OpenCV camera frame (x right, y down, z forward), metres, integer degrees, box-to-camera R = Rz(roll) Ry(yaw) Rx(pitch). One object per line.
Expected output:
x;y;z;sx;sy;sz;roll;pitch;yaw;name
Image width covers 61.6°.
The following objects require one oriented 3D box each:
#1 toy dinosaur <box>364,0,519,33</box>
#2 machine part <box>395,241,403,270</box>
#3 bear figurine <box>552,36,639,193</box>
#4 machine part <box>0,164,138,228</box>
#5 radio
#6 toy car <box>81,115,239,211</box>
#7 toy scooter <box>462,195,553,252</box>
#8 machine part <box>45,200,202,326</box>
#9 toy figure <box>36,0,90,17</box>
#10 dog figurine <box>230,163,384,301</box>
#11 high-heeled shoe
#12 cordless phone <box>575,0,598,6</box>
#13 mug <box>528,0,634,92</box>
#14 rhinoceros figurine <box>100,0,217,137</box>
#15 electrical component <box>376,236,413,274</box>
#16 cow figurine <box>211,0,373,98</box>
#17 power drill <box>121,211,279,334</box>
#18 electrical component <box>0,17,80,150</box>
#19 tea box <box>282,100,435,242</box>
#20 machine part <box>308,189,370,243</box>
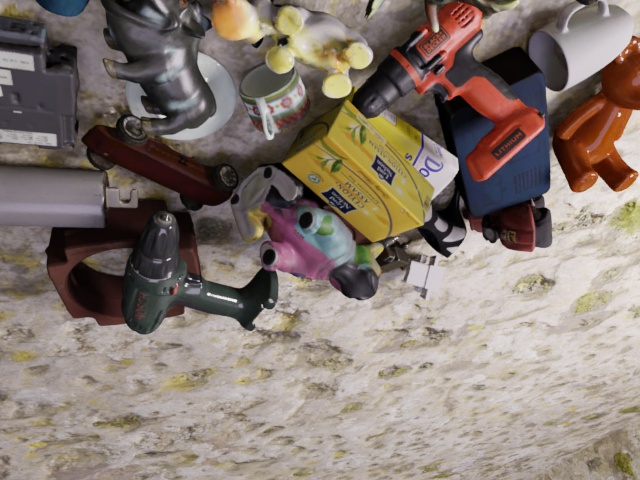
-0.025;-0.277;0.480;0.405;0.131;0.192;2;165;-1;toy dinosaur
0.084;0.038;0.967;0.139;0.039;0.084;-10;137;-4;machine part
0.423;-0.174;0.753;0.120;0.132;0.195;-1;146;-23;bear figurine
-0.355;-0.054;0.670;0.243;0.079;0.079;1;139;-19;machine part
0.250;-0.141;0.766;0.131;0.073;0.229;-22;136;8;radio
-0.199;-0.098;0.691;0.089;0.053;0.202;-21;145;40;toy car
0.302;-0.032;0.879;0.135;0.184;0.075;-2;110;17;toy scooter
-0.283;0.036;0.802;0.201;0.087;0.200;-6;140;-9;machine part
-0.214;-0.274;0.469;0.064;0.058;0.154;-9;145;-43;toy figure
-0.002;-0.002;0.756;0.108;0.192;0.219;-46;144;14;dog figurine
0.149;-0.014;0.863;0.249;0.086;0.145;-13;125;-34;high-heeled shoe
0.183;-0.293;0.477;0.089;0.184;0.146;-30;140;24;cordless phone
0.327;-0.254;0.665;0.107;0.081;0.109;-27;138;-4;mug
-0.162;-0.196;0.549;0.112;0.073;0.190;-13;133;-2;rhinoceros figurine
0.114;0.025;0.892;0.078;0.045;0.102;-23;161;29;electrical component
-0.030;-0.224;0.575;0.167;0.098;0.068;21;126;-16;cow figurine
-0.163;0.060;0.740;0.207;0.086;0.232;8;137;-33;power drill
-0.317;-0.164;0.567;0.115;0.058;0.134;2;139;-23;electrical component
0.050;-0.080;0.670;0.169;0.068;0.098;38;145;-22;tea box
0.010;-0.015;0.862;0.179;0.056;0.179;-10;140;-8;machine part
